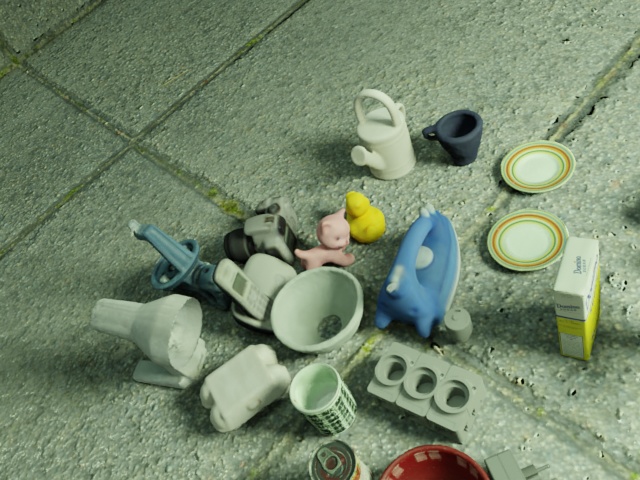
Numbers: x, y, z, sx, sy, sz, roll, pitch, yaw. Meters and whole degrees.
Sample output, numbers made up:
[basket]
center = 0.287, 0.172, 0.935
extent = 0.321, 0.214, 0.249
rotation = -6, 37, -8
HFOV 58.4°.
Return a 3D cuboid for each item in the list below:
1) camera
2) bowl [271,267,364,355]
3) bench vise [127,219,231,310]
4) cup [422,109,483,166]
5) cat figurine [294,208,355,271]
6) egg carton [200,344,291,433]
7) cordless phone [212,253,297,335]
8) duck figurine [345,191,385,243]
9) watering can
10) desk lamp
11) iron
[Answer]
[camera]
center = -0.123, -0.015, 1.154
extent = 0.136, 0.101, 0.143
rotation = -10, 49, 16
[bowl]
center = 0.004, 0.133, 0.993
extent = 0.167, 0.075, 0.167
rotation = -12, 49, 15
[bench vise]
center = -0.254, 0.033, 1.091
extent = 0.207, 0.220, 0.121
rotation = -5, 51, 20
[cup]
center = 0.265, -0.193, 1.130
extent = 0.117, 0.095, 0.092
rotation = -2, 52, 23
[cat figurine]
center = 0.010, 0.004, 1.067
extent = 0.128, 0.118, 0.067
rotation = -32, 47, -4
[egg carton]
center = -0.125, 0.248, 0.960
extent = 0.150, 0.070, 0.107
rotation = -36, 47, -7
[cordless phone]
center = -0.119, 0.071, 1.024
extent = 0.094, 0.185, 0.147
rotation = -4, 52, 21
[duck figurine]
center = 0.079, -0.051, 1.103
extent = 0.077, 0.086, 0.104
rotation = -28, 47, 1
[watering can]
center = 0.122, -0.214, 1.143
extent = 0.100, 0.195, 0.173
rotation = -4, 51, 21
[desk lamp]
center = -0.282, 0.174, 0.992
extent = 0.202, 0.214, 0.118
rotation = 0, 53, 24
[iron]
center = 0.167, 0.026, 0.962
extent = 0.118, 0.142, 0.258
rotation = 7, 56, 29
